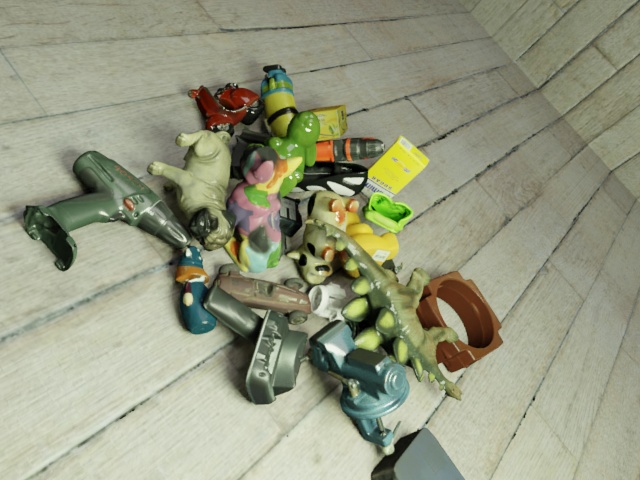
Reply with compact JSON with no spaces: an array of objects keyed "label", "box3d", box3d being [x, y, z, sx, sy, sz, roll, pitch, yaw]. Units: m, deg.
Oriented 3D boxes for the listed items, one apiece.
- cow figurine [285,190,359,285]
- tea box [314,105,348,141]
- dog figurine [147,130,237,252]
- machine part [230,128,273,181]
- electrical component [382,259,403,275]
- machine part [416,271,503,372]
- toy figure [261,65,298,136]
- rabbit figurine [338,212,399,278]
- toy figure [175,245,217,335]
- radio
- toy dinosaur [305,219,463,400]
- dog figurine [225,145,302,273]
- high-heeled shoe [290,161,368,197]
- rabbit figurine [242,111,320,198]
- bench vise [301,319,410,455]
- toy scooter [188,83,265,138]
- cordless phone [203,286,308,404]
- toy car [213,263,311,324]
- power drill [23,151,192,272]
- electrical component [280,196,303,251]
[{"label":"cow figurine","box3d":[-0.002,-0.003,1.055,0.085,0.194,0.127,-6,23,-38]},{"label":"tea box","box3d":[0.009,-0.281,1.288,0.170,0.098,0.068,-68,152,-70]},{"label":"dog figurine","box3d":[-0.187,-0.091,0.960,0.191,0.172,0.121,45,3,18]},{"label":"machine part","box3d":[-0.155,-0.187,1.154,0.084,0.039,0.139,20,56,3]},{"label":"electrical component","box3d":[0.146,0.041,1.231,0.078,0.045,0.102,10,53,-35]},{"label":"machine part","box3d":[0.302,0.182,1.215,0.201,0.087,0.201,-13,66,-44]},{"label":"toy figure","box3d":[-0.096,-0.328,1.274,0.082,0.089,0.180,3,78,-34]},{"label":"rabbit figurine","box3d":[0.062,0.000,1.170,0.162,0.121,0.173,4,41,-25]},{"label":"toy figure","box3d":[-0.212,0.080,0.903,0.058,0.064,0.154,-12,61,-13]},{"label":"radio","box3d":[0.200,0.458,0.925,0.131,0.073,0.229,-24,73,-46]},{"label":"toy dinosaur","box3d":[0.134,0.130,1.010,0.471,0.105,0.198,55,41,-8]},{"label":"dog figurine","box3d":[-0.102,-0.063,0.988,0.108,0.219,0.191,-13,66,-40]},{"label":"high-heeled shoe","box3d":[-0.018,-0.166,1.190,0.248,0.145,0.086,32,42,-17]},{"label":"rabbit figurine","box3d":[-0.053,-0.181,1.100,0.121,0.170,0.159,41,10,9]},{"label":"bench vise","box3d":[0.068,0.263,0.925,0.129,0.224,0.240,-37,115,-44]},{"label":"toy scooter","box3d":[-0.215,-0.300,1.196,0.135,0.075,0.184,42,46,-2]},{"label":"cordless phone","box3d":[-0.120,0.163,0.868,0.184,0.089,0.147,39,41,-22]},{"label":"toy car","box3d":[-0.099,0.099,0.986,0.202,0.053,0.089,14,47,-28]},{"label":"power drill","box3d":[-0.346,-0.035,0.875,0.232,0.086,0.207,47,46,0]},{"label":"electrical component","box3d":[-0.079,-0.039,1.115,0.075,0.047,0.119,20,46,-24]}]
